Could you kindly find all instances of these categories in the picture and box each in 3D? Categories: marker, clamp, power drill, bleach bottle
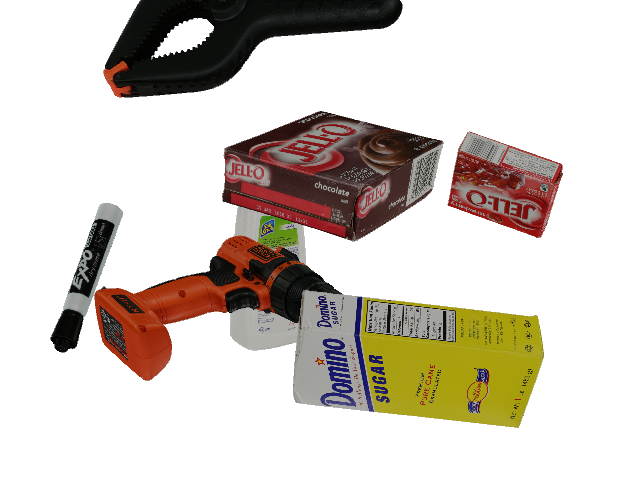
[{"bbox_3d":[-0.169,0.026,0.772,0.020,0.121,0.020,9,-33,6],"label":"marker"},{"bbox_3d":[-0.058,-0.163,0.767,0.210,0.165,0.036,-41,-22,-9],"label":"clamp"},{"bbox_3d":[-0.089,0.061,0.944,0.187,0.057,0.185,-18,25,-31],"label":"power drill"},{"bbox_3d":[-0.058,0.005,1.308,0.102,0.251,0.068,-10,25,-35],"label":"bleach bottle"}]

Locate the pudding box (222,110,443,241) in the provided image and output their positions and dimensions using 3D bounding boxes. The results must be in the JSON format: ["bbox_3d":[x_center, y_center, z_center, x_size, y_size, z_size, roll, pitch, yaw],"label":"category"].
[{"bbox_3d":[0.009,-0.042,0.635,0.090,0.039,0.113,18,24,25],"label":"pudding box"}]

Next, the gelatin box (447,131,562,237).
[{"bbox_3d":[0.159,-0.047,0.927,0.089,0.030,0.073,22,-35,15],"label":"gelatin box"}]

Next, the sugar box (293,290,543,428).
[{"bbox_3d":[0.069,0.090,0.796,0.176,0.048,0.093,4,-45,-1],"label":"sugar box"}]
